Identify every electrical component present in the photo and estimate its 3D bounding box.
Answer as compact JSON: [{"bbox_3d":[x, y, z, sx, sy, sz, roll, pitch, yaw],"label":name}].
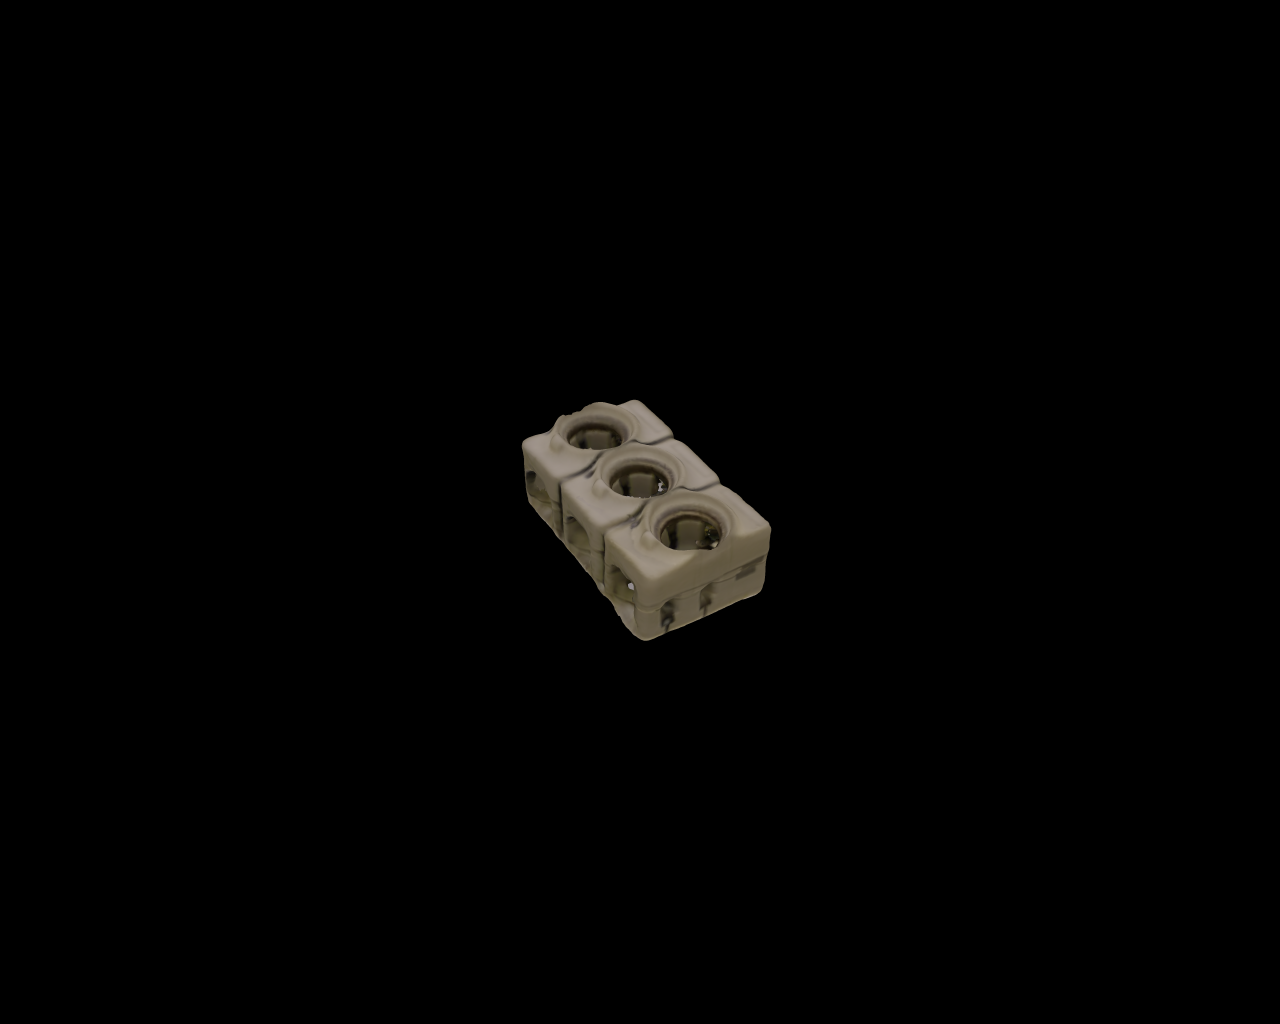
[{"bbox_3d":[0.001,-0.003,0.650,0.090,0.061,0.150,-22,45,-23],"label":"electrical component"}]
